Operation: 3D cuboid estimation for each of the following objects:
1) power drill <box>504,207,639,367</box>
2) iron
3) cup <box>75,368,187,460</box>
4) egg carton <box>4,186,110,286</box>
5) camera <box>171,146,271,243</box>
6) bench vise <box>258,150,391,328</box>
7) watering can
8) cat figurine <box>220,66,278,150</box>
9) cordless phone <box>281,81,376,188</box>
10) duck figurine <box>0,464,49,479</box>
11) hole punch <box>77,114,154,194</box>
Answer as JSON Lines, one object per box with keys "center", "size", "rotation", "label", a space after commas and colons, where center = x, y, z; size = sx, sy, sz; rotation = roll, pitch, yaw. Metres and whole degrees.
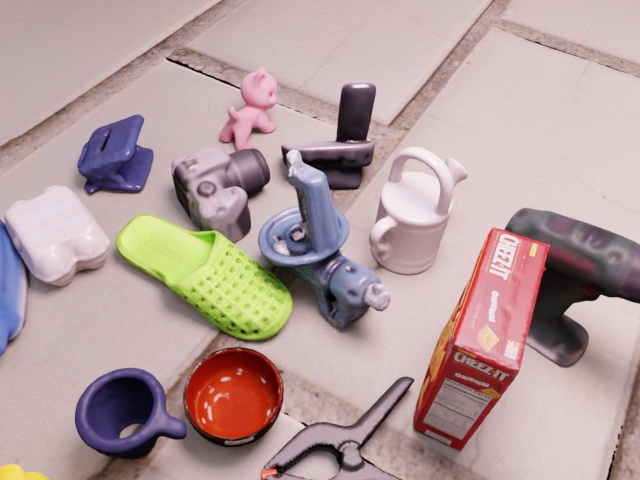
{"center": [0.320, 0.064, 0.702], "size": [0.229, 0.208, 0.076], "rotation": [35, 57, 22], "label": "power drill"}
{"center": [-0.449, 0.022, 0.718], "size": [0.119, 0.141, 0.258], "rotation": [-10, 53, -12], "label": "iron"}
{"center": [-0.195, 0.203, 0.623], "size": [0.117, 0.095, 0.092], "rotation": [15, 52, 7], "label": "cup"}
{"center": [-0.366, -0.008, 0.796], "size": [0.107, 0.069, 0.150], "rotation": [-32, 60, -26], "label": "egg carton"}
{"center": [-0.137, -0.085, 0.855], "size": [0.137, 0.101, 0.143], "rotation": [-26, 58, -23], "label": "camera"}
{"center": [0.012, -0.005, 0.726], "size": [0.207, 0.220, 0.122], "rotation": [23, 53, 14], "label": "bench vise"}
{"center": [0.134, -0.053, 0.791], "size": [0.100, 0.194, 0.173], "rotation": [22, 53, 13], "label": "watering can"}
{"center": [-0.115, -0.231, 0.964], "size": [0.067, 0.118, 0.128], "rotation": [28, 54, 17], "label": "cat figurine"}
{"center": [0.015, -0.171, 0.882], "size": [0.147, 0.185, 0.094], "rotation": [-6, 52, -9], "label": "cordless phone"}
{"center": [-0.298, 0.272, 0.564], "size": [0.078, 0.086, 0.104], "rotation": [-16, 54, -16], "label": "duck figurine"}
{"center": [-0.321, -0.136, 0.888], "size": [0.101, 0.091, 0.108], "rotation": [3, 51, -2], "label": "hole punch"}
